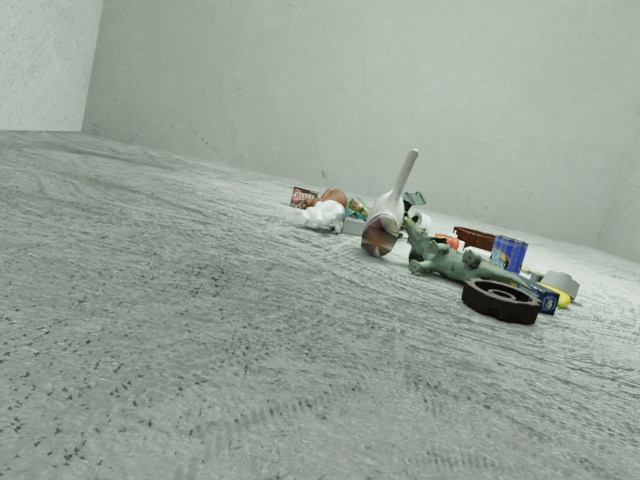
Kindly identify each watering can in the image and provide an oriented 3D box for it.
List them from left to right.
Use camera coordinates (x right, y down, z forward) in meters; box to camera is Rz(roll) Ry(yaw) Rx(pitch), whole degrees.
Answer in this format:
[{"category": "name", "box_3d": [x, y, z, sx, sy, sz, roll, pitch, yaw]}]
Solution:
[{"category": "watering can", "box_3d": [0.208, -0.092, 1.545, 0.104, 0.340, 0.229, 21, 36, 3]}]

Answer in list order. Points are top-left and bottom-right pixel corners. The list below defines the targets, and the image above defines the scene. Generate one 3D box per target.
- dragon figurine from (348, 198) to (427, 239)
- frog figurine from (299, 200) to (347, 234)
[{"category": "dragon figurine", "box_3d": [0.248, -0.102, 2.029, 0.245, 0.121, 0.409, 34, 13, 32]}, {"category": "frog figurine", "box_3d": [0.005, -0.089, 1.776, 0.158, 0.121, 0.140, 22, 24, -26]}]
